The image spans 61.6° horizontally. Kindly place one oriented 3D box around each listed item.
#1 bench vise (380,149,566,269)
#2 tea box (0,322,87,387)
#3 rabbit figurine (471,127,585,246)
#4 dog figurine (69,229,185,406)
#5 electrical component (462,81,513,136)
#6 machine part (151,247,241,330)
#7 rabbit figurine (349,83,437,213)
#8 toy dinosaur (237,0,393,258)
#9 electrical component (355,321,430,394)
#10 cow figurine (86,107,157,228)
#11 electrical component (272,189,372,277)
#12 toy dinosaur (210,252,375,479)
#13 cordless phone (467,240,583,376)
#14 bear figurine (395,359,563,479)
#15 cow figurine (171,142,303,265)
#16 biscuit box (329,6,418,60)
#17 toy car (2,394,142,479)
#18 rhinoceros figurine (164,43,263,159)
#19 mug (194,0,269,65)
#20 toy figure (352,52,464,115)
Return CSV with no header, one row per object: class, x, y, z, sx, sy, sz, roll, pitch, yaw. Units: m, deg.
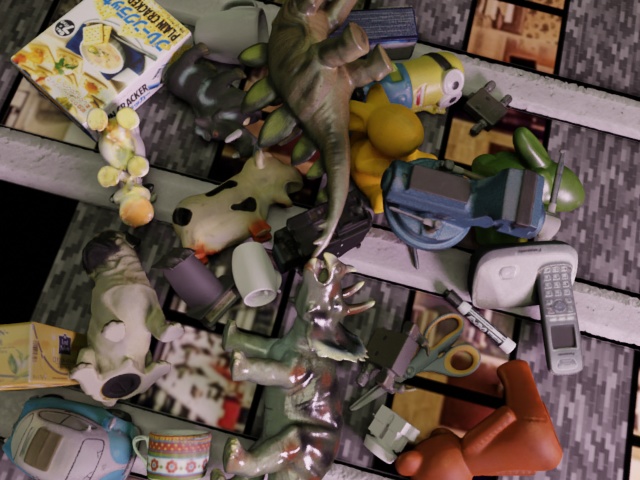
bench vise,0.173,-0.039,0.690,0.224,0.240,0.129,3,80,-8
tea box,-0.354,0.143,0.643,0.098,0.169,0.068,-4,76,-6
rabbit figurine,0.303,-0.075,0.790,0.170,0.121,0.159,-9,67,-25
dog figurine,-0.276,0.099,0.715,0.172,0.121,0.191,-52,47,14
electrical component,0.261,-0.209,0.855,0.063,0.021,0.094,43,77,9
machine part,-0.157,0.059,0.705,0.084,0.138,0.039,-46,46,-11
rabbit figurine,0.098,-0.141,0.749,0.122,0.173,0.162,-28,82,-6
toy dinosaur,-0.008,-0.207,0.712,0.198,0.105,0.471,-32,53,28
electrical component,0.101,0.158,0.720,0.045,0.078,0.102,44,61,-30
cow figurine,-0.276,-0.100,0.765,0.068,0.098,0.167,-11,94,-13
electrical component,-0.002,-0.002,0.733,0.134,0.115,0.058,-26,74,-11
toy dinosaur,-0.031,0.219,0.672,0.192,0.131,0.404,6,84,-16
cordless phone,0.284,0.096,0.741,0.147,0.088,0.184,-4,79,-5
bear figurine,0.198,0.257,0.687,0.196,0.132,0.120,-25,113,19
cow figurine,-0.115,-0.054,0.760,0.195,0.085,0.127,-23,81,-7
biscuit box,0.049,-0.324,0.855,0.203,0.059,0.063,-5,76,-5
toy car,-0.309,0.247,0.652,0.162,0.103,0.109,22,73,1
rhinoceros figurine,-0.154,-0.204,0.801,0.112,0.073,0.190,-43,79,-12
mug,-0.138,-0.326,0.836,0.107,0.080,0.109,-1,79,5
toy figure,0.136,-0.240,0.827,0.180,0.082,0.089,-12,77,-4
